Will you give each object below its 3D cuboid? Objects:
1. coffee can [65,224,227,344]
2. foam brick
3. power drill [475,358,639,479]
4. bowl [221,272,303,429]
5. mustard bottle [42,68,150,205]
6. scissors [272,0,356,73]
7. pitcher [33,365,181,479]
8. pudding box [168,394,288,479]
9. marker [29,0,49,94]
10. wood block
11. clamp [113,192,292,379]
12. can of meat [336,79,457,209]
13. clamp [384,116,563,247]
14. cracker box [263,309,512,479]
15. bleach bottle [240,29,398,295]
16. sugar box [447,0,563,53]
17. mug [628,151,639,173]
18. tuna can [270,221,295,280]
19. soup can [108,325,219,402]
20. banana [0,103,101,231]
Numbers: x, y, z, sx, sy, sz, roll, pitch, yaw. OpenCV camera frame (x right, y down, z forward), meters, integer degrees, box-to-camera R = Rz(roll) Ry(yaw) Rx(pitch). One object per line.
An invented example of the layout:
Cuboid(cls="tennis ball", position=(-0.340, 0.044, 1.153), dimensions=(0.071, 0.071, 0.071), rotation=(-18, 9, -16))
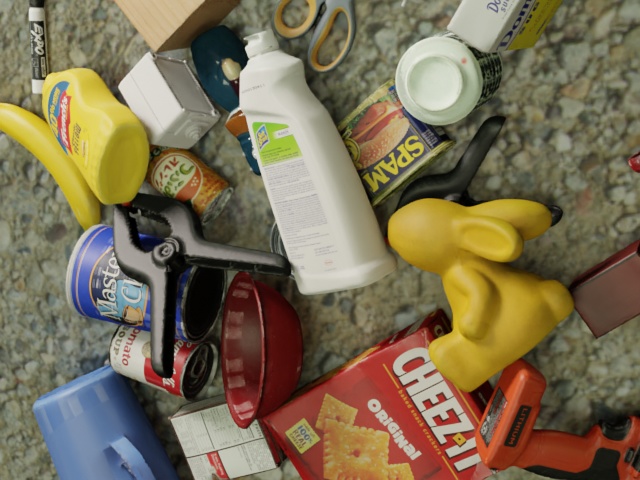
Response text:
Cuboid(cls="coffee can", position=(-0.184, 0.046, 1.139), dimensions=(0.140, 0.102, 0.103), rotation=(12, 108, 18))
Cuboid(cls="foam brick", position=(0.275, 0.044, 0.982), dimensions=(0.078, 0.052, 0.051), rotation=(-36, 89, 27))
Cuboid(cls="power drill", position=(0.253, 0.172, 0.989), dimensions=(0.187, 0.057, 0.184), rotation=(20, 102, -8))
Cuboid(cls="bowl", position=(-0.057, 0.113, 1.103), dimensions=(0.055, 0.162, 0.162), rotation=(1, 108, -19))
Cuboid(cls="mustard bottle", position=(-0.243, -0.124, 1.112), dimensions=(0.192, 0.058, 0.096), rotation=(46, 136, 41))
Cuboid(cls="scissors", position=(0.015, -0.262, 1.027), dimensions=(0.096, 0.016, 0.202), rotation=(23, 111, 15))
Cuboid(cls="pitcher", position=(-0.222, 0.268, 1.196), dimensions=(0.149, 0.145, 0.243), rotation=(-24, 91, 17))
Cuboid(cls="pudding box", position=(-0.102, 0.219, 1.187), dimensions=(0.114, 0.039, 0.090), rotation=(-18, 96, 23))
Cuboid(cls="marker", position=(-0.307, -0.221, 1.165), dimensions=(0.020, 0.020, 0.121), rotation=(6, 105, 20))
Cuboid(cls="wood block", position=(-0.177, -0.295, 1.054), dimensions=(0.090, 0.090, 0.206), rotation=(-40, 87, 26))
Cuboid(cls="clamp", position=(-0.150, 0.028, 1.059), dimensions=(0.164, 0.036, 0.210), rotation=(-46, 59, -10))
Cuboid(cls="can of meat", position=(0.065, -0.094, 1.029), dimensions=(0.102, 0.057, 0.084), rotation=(-40, 85, 25))
Cuboid(cls="clamp", position=(0.142, -0.030, 1.024), dimensions=(0.172, 0.039, 0.120), rotation=(-36, 96, 33))
Cuboid(cls="cracker box", position=(0.073, 0.195, 1.092), dimensions=(0.214, 0.072, 0.164), rotation=(-32, 91, 25))
Cuboid(cls="bleach bottle", position=(-0.012, -0.077, 1.010), dimensions=(0.103, 0.067, 0.251), rotation=(-11, 101, 42))
Cuboid(cls="sugar box", position=(0.168, -0.206, 0.891), dimensions=(0.048, 0.176, 0.093), rotation=(34, 113, 11))
Cuboid(cls="mug", position=(0.317, -0.095, 0.913), dimensions=(0.117, 0.081, 0.093), rotation=(-38, 88, 25))
Cuboid(cls="tuna can", position=(-0.007, 0.001, 1.094), dimensions=(0.086, 0.033, 0.086), rotation=(6, 106, 20))
Cuboid(cls="soup can", position=(-0.172, 0.129, 1.169), dimensions=(0.102, 0.068, 0.068), rotation=(16, 109, 26))
Cuboid(cls="banana", position=(-0.300, -0.085, 1.187), dimensions=(0.070, 0.037, 0.198), rotation=(-36, 89, 25))
